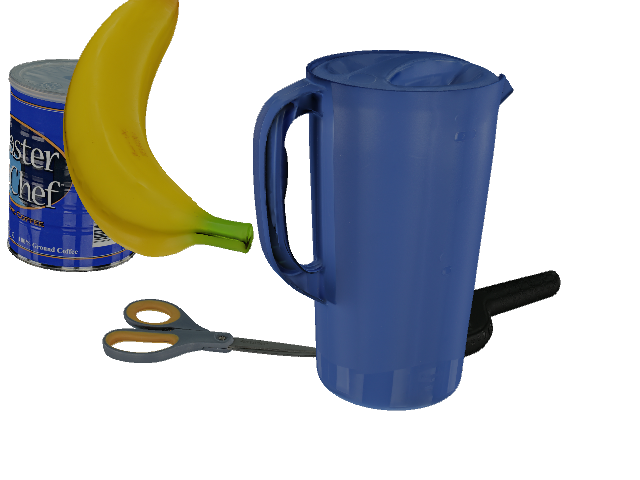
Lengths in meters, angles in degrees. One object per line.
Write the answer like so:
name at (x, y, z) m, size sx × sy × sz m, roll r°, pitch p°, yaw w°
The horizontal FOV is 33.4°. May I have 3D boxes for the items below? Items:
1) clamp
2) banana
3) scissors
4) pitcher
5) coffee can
clamp at (0.115, 0.058, 1.006) m, size 0.165 × 0.036 × 0.209 m, roll 18°, pitch 32°, yaw 27°
banana at (-0.085, -0.055, 0.495) m, size 0.069 × 0.037 × 0.198 m, roll -5°, pitch 46°, yaw -17°
scissors at (-0.101, 0.084, 0.998) m, size 0.201 × 0.016 × 0.096 m, roll -2°, pitch 32°, yaw -10°
pitcher at (0.043, -0.007, 0.748) m, size 0.149 × 0.243 × 0.144 m, roll 9°, pitch 22°, yaw 18°
coffee can at (-0.190, -0.060, 0.830) m, size 0.103 × 0.140 × 0.103 m, roll 6°, pitch 23°, yaw -3°
